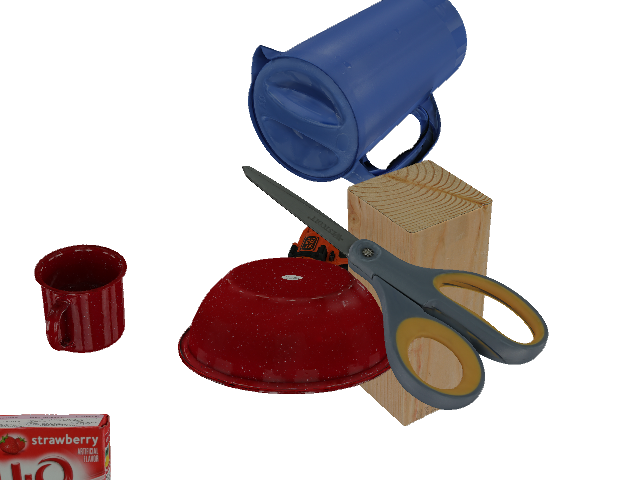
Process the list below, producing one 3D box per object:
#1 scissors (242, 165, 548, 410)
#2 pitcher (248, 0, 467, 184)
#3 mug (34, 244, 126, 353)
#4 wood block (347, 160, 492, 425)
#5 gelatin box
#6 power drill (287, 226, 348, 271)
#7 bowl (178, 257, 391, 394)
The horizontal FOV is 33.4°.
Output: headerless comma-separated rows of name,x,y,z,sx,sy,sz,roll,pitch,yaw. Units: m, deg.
scissors,0.023,0.026,0.582,0.202,0.016,0.096,24,51,14
pitcher,0.055,-0.162,1.094,0.145,0.149,0.242,13,38,35
mug,-0.249,0.069,1.099,0.093,0.081,0.117,9,32,10
wood block,0.084,0.047,0.943,0.090,0.206,0.091,-20,38,-27
gelatin box,-0.152,0.127,0.544,0.089,0.073,0.030,0,6,-4
power drill,0.050,0.035,1.198,0.188,0.057,0.184,1,29,11
bowl,-0.022,0.052,0.768,0.162,0.055,0.162,1,17,-1
